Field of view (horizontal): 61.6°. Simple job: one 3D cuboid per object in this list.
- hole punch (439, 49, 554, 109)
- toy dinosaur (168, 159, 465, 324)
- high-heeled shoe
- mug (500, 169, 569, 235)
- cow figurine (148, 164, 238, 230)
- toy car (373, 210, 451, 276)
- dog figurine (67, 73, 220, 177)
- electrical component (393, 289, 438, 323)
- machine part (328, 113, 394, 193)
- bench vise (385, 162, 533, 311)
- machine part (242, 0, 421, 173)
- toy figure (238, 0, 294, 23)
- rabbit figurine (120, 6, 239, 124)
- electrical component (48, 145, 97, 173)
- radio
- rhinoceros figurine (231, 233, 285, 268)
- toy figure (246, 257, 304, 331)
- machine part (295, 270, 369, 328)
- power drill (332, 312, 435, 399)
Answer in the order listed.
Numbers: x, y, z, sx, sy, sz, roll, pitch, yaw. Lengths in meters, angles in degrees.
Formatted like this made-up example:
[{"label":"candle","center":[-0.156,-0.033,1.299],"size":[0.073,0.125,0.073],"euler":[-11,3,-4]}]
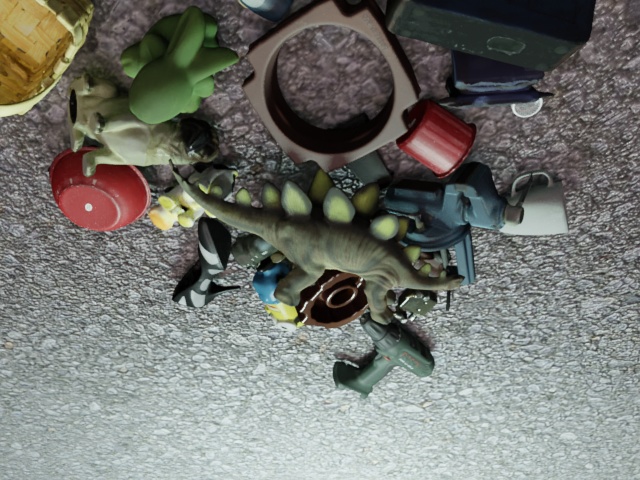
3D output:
[{"label":"hole punch","center":[0.222,-0.227,0.693],"size":[0.142,0.116,0.092],"euler":[-1,125,4]},{"label":"toy dinosaur","center":[-0.002,-0.002,0.802],"size":[0.472,0.105,0.198],"euler":[13,114,-5]},{"label":"high-heeled shoe","center":[-0.233,0.043,0.986],"size":[0.145,0.086,0.248],"euler":[-4,139,5]},{"label":"mug","center":[0.337,-0.055,0.866],"size":[0.107,0.081,0.109],"euler":[-11,116,26]},{"label":"cow figurine","center":[-0.211,-0.074,0.884],"size":[0.167,0.098,0.068],"euler":[-16,121,36]},{"label":"toy car","center":[0.144,0.018,0.964],"size":[0.202,0.053,0.089],"euler":[30,131,-23]},{"label":"dog figurine","center":[-0.261,-0.173,0.801],"size":[0.190,0.172,0.121],"euler":[-7,151,-39]},{"label":"electrical component","center":[0.187,0.126,1.062],"size":[0.078,0.045,0.102],"euler":[28,128,-19]},{"label":"machine part","center":[0.071,-0.130,0.841],"size":[0.084,0.039,0.138],"euler":[-23,125,17]},{"label":"bench vise","center":[0.218,-0.011,0.861],"size":[0.224,0.129,0.240],"euler":[3,128,27]},{"label":"machine part","center":[0.016,-0.209,0.720],"size":[0.201,0.087,0.201],"euler":[-25,115,24]},{"label":"toy figure","center":[-0.101,-0.333,0.653],"size":[0.154,0.058,0.064],"euler":[34,104,-23]},{"label":"rabbit figurine","center":[-0.179,-0.212,0.691],"size":[0.159,0.170,0.121],"euler":[-28,126,27]},{"label":"electrical component","center":[-0.370,-0.113,0.881],"size":[0.119,0.048,0.074],"euler":[-8,132,13]},{"label":"radio","center":[0.195,-0.284,0.616],"size":[0.230,0.131,0.073],"euler":[11,169,-5]},{"label":"rhinoceros figurine","center":[-0.070,-0.015,0.915],"size":[0.190,0.112,0.073],"euler":[-31,103,13]},{"label":"toy figure","center":[-0.072,0.100,1.033],"size":[0.089,0.082,0.179],"euler":[-27,123,-8]},{"label":"machine part","center":[0.035,0.092,0.991],"size":[0.179,0.056,0.179],"euler":[-19,143,-15]},{"label":"power drill","center":[0.119,0.254,1.172],"size":[0.232,0.086,0.207],"euler":[30,120,-25]}]
